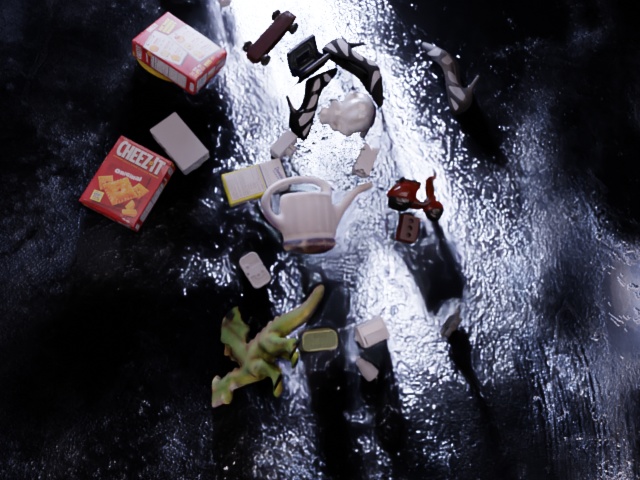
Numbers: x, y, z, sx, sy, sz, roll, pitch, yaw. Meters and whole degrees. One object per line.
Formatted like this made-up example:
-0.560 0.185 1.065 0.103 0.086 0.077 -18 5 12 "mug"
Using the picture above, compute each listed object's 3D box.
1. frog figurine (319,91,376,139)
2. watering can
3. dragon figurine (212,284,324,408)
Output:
0.082 -0.379 1.533 0.159 0.124 0.136 11 98 -18 "frog figurine"
0.004 -0.074 1.473 0.348 0.103 0.226 -3 81 -19 "watering can"
-0.164 0.261 1.352 0.244 0.121 0.411 24 87 21 "dragon figurine"
